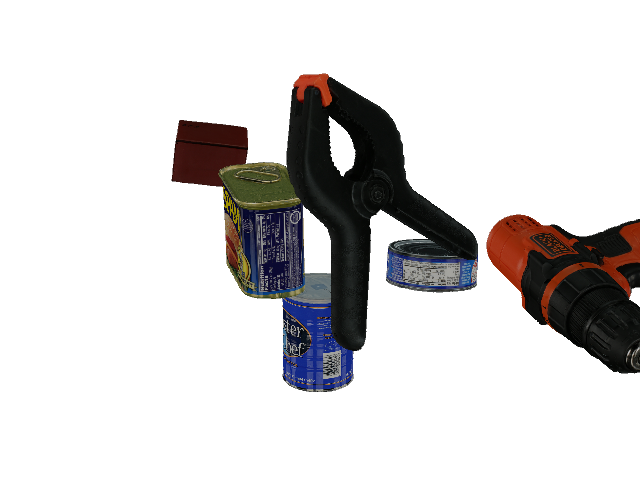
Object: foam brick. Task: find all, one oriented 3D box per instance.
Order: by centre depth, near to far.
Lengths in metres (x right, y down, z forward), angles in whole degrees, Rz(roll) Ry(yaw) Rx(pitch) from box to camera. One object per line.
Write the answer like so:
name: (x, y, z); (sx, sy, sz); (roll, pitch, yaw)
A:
foam brick: (-0.120, -0.094, 1.160); (0.078, 0.051, 0.053); (6, 30, -6)

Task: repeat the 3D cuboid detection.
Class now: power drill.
power drill: (0.232, 0.021, 0.738); (0.187, 0.057, 0.184); (-9, 28, -16)

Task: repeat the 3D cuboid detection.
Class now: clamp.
clamp: (0.022, -0.019, 0.664); (0.120, 0.171, 0.039); (-46, 23, -26)

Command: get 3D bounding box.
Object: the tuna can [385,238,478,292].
tuna can: (0.104, 0.022, 0.999); (0.086, 0.034, 0.086); (2, 11, -1)

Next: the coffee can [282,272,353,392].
coffee can: (-0.003, 0.128, 1.505); (0.103, 0.140, 0.103); (0, 19, 0)

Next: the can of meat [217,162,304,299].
can of meat: (-0.047, -0.009, 0.866); (0.057, 0.084, 0.102); (-7, 22, -14)
